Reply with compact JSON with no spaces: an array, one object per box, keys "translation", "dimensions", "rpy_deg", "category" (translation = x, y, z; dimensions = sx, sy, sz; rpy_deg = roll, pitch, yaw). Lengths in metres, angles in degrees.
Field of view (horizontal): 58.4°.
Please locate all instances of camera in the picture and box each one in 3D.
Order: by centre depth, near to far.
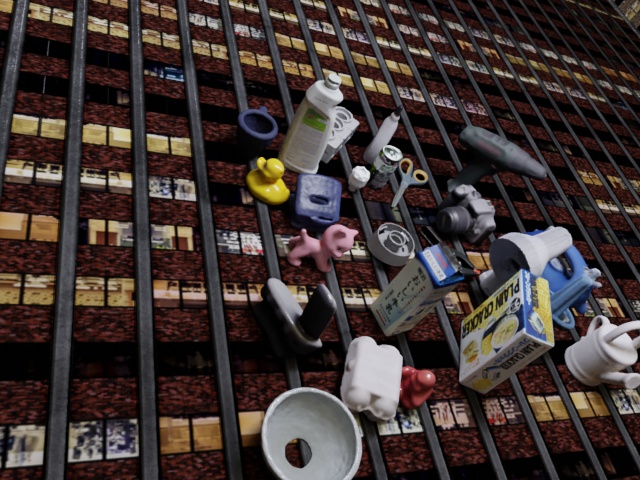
[{"translation":[0.350,-0.069,1.410],"dimensions":[0.137,0.100,0.143],"rpy_deg":[-6,57,-32],"category":"camera"}]

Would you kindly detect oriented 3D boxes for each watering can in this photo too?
[{"translation":[0.641,0.241,1.245],"dimensions":[0.101,0.194,0.172],"rpy_deg":[-4,56,-31],"category":"watering can"}]

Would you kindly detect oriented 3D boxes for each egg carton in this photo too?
[{"translation":[0.091,0.247,1.027],"dimensions":[0.107,0.069,0.150],"rpy_deg":[23,46,-10],"category":"egg carton"}]

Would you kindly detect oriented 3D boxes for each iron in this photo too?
[{"translation":[0.578,0.054,1.404],"dimensions":[0.119,0.141,0.258],"rpy_deg":[-1,54,-29],"category":"iron"}]

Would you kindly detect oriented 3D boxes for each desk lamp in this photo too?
[{"translation":[0.450,0.056,1.281],"dimensions":[0.204,0.213,0.117],"rpy_deg":[-14,61,-36],"category":"desk lamp"}]

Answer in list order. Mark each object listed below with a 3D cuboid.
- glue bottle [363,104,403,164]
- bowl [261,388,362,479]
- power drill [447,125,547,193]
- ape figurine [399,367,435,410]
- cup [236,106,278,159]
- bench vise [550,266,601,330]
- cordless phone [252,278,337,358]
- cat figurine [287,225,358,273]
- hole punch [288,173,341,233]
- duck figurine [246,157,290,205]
[{"translation":[0.163,-0.270,1.425],"dimensions":[0.037,0.173,0.078],"rpy_deg":[27,45,-6],"category":"glue bottle"},{"translation":[-0.023,0.323,0.898],"dimensions":[0.168,0.074,0.167],"rpy_deg":[15,48,-17],"category":"bowl"},{"translation":[0.431,-0.176,1.468],"dimensions":[0.229,0.208,0.076],"rpy_deg":[41,46,8],"category":"power drill"},{"translation":[0.176,0.264,1.044],"dimensions":[0.076,0.092,0.078],"rpy_deg":[18,47,-14],"category":"ape figurine"},{"translation":[-0.148,-0.238,1.283],"dimensions":[0.092,0.095,0.118],"rpy_deg":[20,46,-12],"category":"cup"},{"translation":[0.502,0.156,1.222],"dimensions":[0.121,0.219,0.208],"rpy_deg":[37,45,4],"category":"bench vise"},{"translation":[-0.033,0.109,0.993],"dimensions":[0.094,0.185,0.147],"rpy_deg":[-20,65,-38],"category":"cordless phone"},{"translation":[0.011,0.004,1.152],"dimensions":[0.128,0.117,0.067],"rpy_deg":[11,49,-20],"category":"cat figurine"},{"translation":[-0.007,-0.079,1.230],"dimensions":[0.109,0.091,0.101],"rpy_deg":[9,50,-22],"category":"hole punch"},{"translation":[-0.102,-0.133,1.227],"dimensions":[0.104,0.086,0.078],"rpy_deg":[40,46,7],"category":"duck figurine"}]
